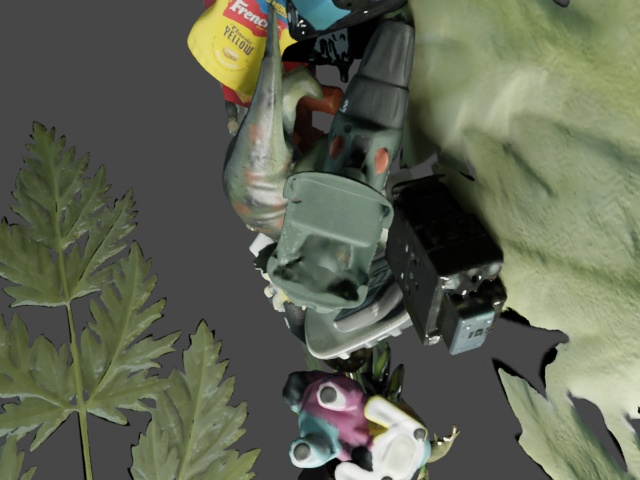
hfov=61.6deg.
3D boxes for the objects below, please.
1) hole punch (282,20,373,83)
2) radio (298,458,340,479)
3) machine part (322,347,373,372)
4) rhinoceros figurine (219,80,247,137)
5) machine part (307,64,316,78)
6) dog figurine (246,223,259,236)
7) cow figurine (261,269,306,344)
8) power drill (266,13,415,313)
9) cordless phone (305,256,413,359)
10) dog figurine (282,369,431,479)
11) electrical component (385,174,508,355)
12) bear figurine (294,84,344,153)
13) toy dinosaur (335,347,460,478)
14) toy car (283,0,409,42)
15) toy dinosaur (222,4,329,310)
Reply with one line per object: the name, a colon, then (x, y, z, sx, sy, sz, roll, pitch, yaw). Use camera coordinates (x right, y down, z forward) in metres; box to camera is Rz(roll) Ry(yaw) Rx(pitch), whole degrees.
hole punch: (0.013, -0.246, 0.558, 0.116, 0.092, 0.142, 23, 131, 38)
radio: (0.075, 0.436, 0.870, 0.229, 0.073, 0.131, 38, 178, -10)
machine part: (0.045, 0.136, 0.790, 0.243, 0.079, 0.079, -5, -101, -82)
rhinoceros figurine: (-0.120, -0.219, 0.836, 0.190, 0.073, 0.112, 88, 162, -54)
machine part: (-0.072, -0.324, 0.873, 0.201, 0.087, 0.201, -141, 35, -75)
dog figurine: (-0.038, 0.022, 0.983, 0.121, 0.172, 0.190, 70, -173, -60)
cow figurine: (-0.037, 0.099, 0.822, 0.098, 0.068, 0.167, 58, 179, 43)
power drill: (0.024, -0.056, 0.436, 0.207, 0.086, 0.231, -79, 4, -60)
cordless phone: (0.032, 0.084, 0.573, 0.088, 0.147, 0.184, 63, -160, 5)
dog figurine: (0.038, 0.231, 0.702, 0.219, 0.192, 0.108, 73, -143, -84)
electrical component: (0.106, 0.027, 0.469, 0.114, 0.058, 0.134, 83, 168, -50)
bear figurine: (-0.019, -0.144, 0.794, 0.132, 0.120, 0.195, 31, 169, 30)
toy dinosaur: (0.087, 0.271, 0.828, 0.472, 0.105, 0.198, 179, 80, -69)
toy car: (0.022, -0.218, 0.402, 0.162, 0.109, 0.102, -151, 40, -73)
toy dinosaur: (-0.038, -0.058, 0.620, 0.131, 0.192, 0.404, 53, -179, 42)
